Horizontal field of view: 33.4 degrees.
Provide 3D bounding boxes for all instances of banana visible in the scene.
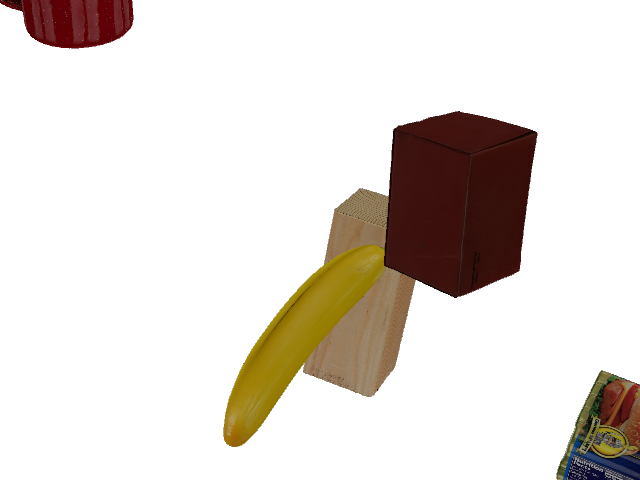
[{"bbox_3d":[-0.010,0.070,0.787,0.037,0.197,0.069,37,-10,37],"label":"banana"}]

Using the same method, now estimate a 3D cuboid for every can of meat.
[{"bbox_3d":[0.231,0.151,0.789,0.084,0.057,0.102,21,41,21],"label":"can of meat"}]

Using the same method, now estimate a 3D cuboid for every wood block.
[{"bbox_3d":[0.052,0.059,1.214,0.090,0.206,0.090,19,25,16],"label":"wood block"}]

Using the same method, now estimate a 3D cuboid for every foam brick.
[{"bbox_3d":[0.069,-0.020,0.536,0.052,0.078,0.051,-18,32,-39],"label":"foam brick"}]

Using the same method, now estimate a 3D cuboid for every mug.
[{"bbox_3d":[-0.194,-0.195,0.790,0.117,0.081,0.093,2,35,1],"label":"mug"}]
